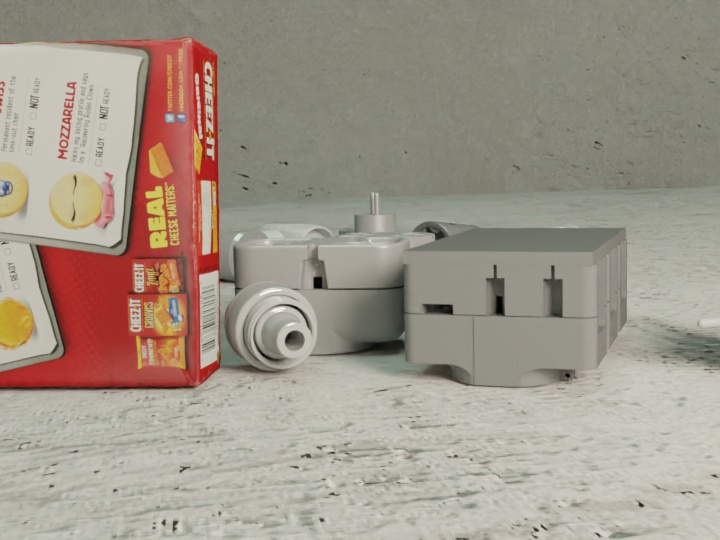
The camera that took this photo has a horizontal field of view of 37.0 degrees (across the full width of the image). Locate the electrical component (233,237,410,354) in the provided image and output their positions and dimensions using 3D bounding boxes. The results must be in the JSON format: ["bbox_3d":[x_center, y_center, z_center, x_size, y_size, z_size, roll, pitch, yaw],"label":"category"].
[{"bbox_3d":[-0.020,0.013,0.602,0.095,0.059,0.054,0,6,10],"label":"electrical component"}]

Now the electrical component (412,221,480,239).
[{"bbox_3d":[0.071,-0.010,0.832,0.047,0.055,0.055,-2,5,-40],"label":"electrical component"}]

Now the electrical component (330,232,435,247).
[{"bbox_3d":[0.016,0.001,0.751,0.080,0.051,0.080,-1,6,0],"label":"electrical component"}]

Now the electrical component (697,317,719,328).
[{"bbox_3d":[0.198,0.024,0.507,0.077,0.047,0.066,-3,6,-17],"label":"electrical component"}]

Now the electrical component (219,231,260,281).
[{"bbox_3d":[-0.116,-0.012,0.936,0.055,0.045,0.045,3,8,35],"label":"electrical component"}]

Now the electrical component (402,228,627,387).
[{"bbox_3d":[0.086,0.014,0.558,0.089,0.061,0.150,1,6,19],"label":"electrical component"}]

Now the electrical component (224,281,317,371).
[{"bbox_3d":[-0.041,0.030,0.534,0.043,0.043,0.062,-4,8,-20],"label":"electrical component"}]

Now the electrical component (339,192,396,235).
[{"bbox_3d":[0.013,-0.031,0.944,0.052,0.073,0.138,-2,6,-10],"label":"electrical component"}]

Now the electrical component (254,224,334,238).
[{"bbox_3d":[-0.075,-0.019,0.992,0.079,0.043,0.077,-6,8,-39],"label":"electrical component"}]

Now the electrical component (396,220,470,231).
[{"bbox_3d":[0.082,-0.024,0.997,0.079,0.044,0.077,-5,7,-29],"label":"electrical component"}]

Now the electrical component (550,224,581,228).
[{"bbox_3d":[0.167,-0.016,0.911,0.043,0.043,0.062,3,9,36],"label":"electrical component"}]
